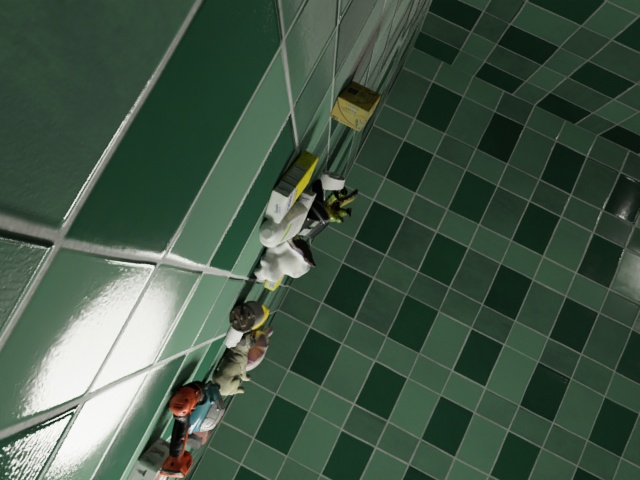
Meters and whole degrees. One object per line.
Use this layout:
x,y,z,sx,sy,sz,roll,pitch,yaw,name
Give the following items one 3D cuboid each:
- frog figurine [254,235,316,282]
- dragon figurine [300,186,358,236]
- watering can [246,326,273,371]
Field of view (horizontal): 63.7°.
-0.105,0.061,1.471,0.158,0.126,0.135,-36,-57,21,frog figurine
0.006,-0.101,2.013,0.240,0.122,0.415,-26,4,24,dragon figurine
-0.292,0.462,1.960,0.104,0.352,0.220,38,-22,7,watering can
